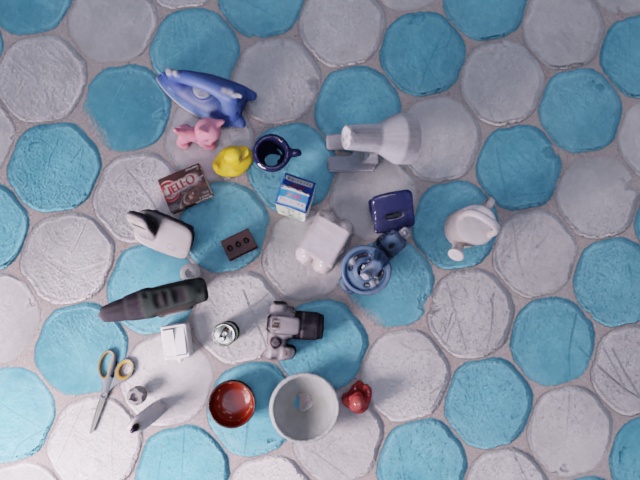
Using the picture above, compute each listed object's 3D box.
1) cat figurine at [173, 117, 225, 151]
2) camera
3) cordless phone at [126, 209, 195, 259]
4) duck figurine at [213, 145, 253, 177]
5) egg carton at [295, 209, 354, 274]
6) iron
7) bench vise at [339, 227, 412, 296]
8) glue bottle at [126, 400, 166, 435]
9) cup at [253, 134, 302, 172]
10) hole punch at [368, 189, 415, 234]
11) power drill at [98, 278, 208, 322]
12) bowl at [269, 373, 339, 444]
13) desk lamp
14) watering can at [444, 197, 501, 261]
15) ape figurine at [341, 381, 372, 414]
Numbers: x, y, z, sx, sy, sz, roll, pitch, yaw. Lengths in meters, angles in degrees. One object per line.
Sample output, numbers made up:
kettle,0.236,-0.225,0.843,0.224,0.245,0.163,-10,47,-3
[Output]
cat figurine,-0.293,-0.264,1.395,0.128,0.117,0.067,1,86,-3
camera,-0.060,0.222,1.382,0.137,0.100,0.143,4,86,-3
cordless phone,-0.375,-0.020,1.339,0.147,0.185,0.094,19,85,-1
duck figurine,-0.217,-0.201,1.410,0.104,0.086,0.077,-26,87,-4
egg carton,0.013,0.005,1.417,0.107,0.069,0.150,29,85,-1
iron,-0.291,-0.369,1.391,0.258,0.141,0.119,20,85,-1
bench vise,0.128,0.039,1.345,0.121,0.219,0.207,29,85,0
glue bottle,-0.408,0.416,1.313,0.078,0.173,0.037,-34,88,-5
cup,-0.104,-0.207,1.413,0.118,0.095,0.092,-3,86,-3
hole punch,0.182,-0.069,1.420,0.108,0.091,0.101,-12,87,-4
power drill,-0.365,0.141,1.317,0.229,0.208,0.076,-16,87,-4
bowl,-0.038,0.399,1.383,0.167,0.074,0.167,0,86,-3
desk lamp,0.123,-0.228,1.367,0.203,0.213,0.118,-4,86,-3
watering can,0.369,-0.028,1.376,0.101,0.194,0.173,14,85,-2
ape figurine,0.091,0.386,1.383,0.078,0.092,0.076,-6,86,-3
